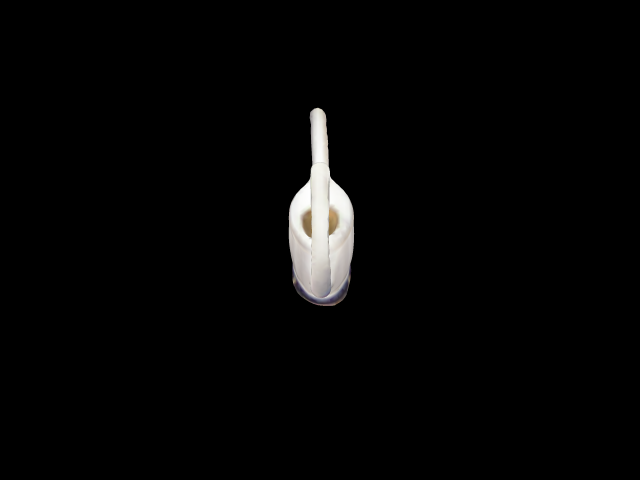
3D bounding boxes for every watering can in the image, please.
[{"bbox_3d":[0.003,-0.043,0.850,0.104,0.356,0.219,0,-42,0],"label":"watering can"}]
